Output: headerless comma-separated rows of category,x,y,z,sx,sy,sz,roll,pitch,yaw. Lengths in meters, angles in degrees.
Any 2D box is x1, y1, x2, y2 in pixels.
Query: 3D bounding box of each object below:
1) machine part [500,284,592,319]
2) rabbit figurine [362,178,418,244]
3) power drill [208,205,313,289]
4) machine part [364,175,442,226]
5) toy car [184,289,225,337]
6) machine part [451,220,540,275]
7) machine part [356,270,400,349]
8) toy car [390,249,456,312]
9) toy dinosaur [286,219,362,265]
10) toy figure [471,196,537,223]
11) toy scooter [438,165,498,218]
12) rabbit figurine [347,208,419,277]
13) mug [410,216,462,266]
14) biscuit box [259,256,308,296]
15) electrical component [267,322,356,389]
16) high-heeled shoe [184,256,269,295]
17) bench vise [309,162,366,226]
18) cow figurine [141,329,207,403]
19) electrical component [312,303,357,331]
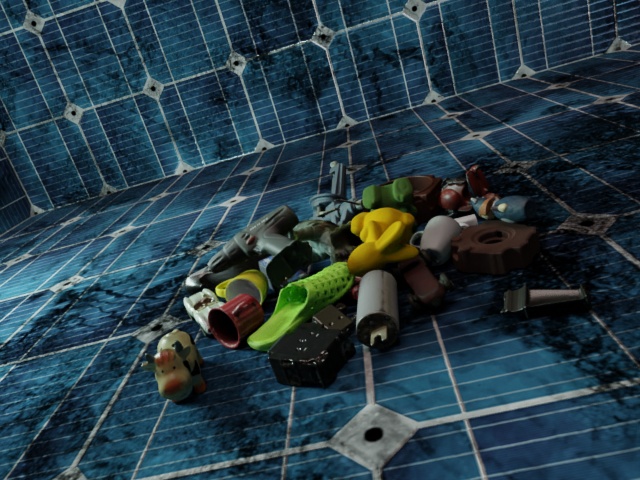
machine part,0.378,0.100,0.902,0.139,0.039,0.084,-8,17,28
rabbit figurine,0.177,-0.039,1.291,0.121,0.170,0.159,-10,-20,13
power drill,-0.121,0.029,1.167,0.232,0.085,0.207,-40,30,-12
machine part,0.234,-0.109,1.490,0.202,0.087,0.201,-5,24,34
toy car,-0.254,0.161,1.218,0.073,0.056,0.202,-25,21,-22
machine part,0.364,0.011,1.118,0.179,0.056,0.179,-14,20,5
machine part,0.107,0.124,0.998,0.079,0.079,0.243,-13,21,11
toy car,0.202,0.080,1.070,0.089,0.053,0.202,-36,17,5
toy dinosaur,-0.004,0.000,1.368,0.192,0.131,0.405,-10,14,-16
toy figure,0.385,-0.068,1.150,0.155,0.064,0.058,8,66,58
toy scooter,0.369,-0.123,1.348,0.075,0.135,0.184,-33,24,-33
rabbit figurine,0.130,0.017,1.132,0.162,0.121,0.173,-8,28,45
mug,0.250,0.006,1.187,0.110,0.080,0.107,4,36,28
biscuit box,-0.084,0.089,1.261,0.059,0.062,0.203,-23,21,-18
electrical component,-0.023,0.198,0.937,0.134,0.058,0.115,-2,23,33
high-heeled shoe,-0.230,0.078,1.391,0.249,0.086,0.145,-23,6,-18
bench vise,0.050,-0.121,1.505,0.129,0.240,0.223,14,-24,-24
cow figurine,-0.258,0.221,0.966,0.085,0.127,0.195,-23,18,-7
electrical component,0.021,0.160,1.028,0.078,0.045,0.102,32,49,28
